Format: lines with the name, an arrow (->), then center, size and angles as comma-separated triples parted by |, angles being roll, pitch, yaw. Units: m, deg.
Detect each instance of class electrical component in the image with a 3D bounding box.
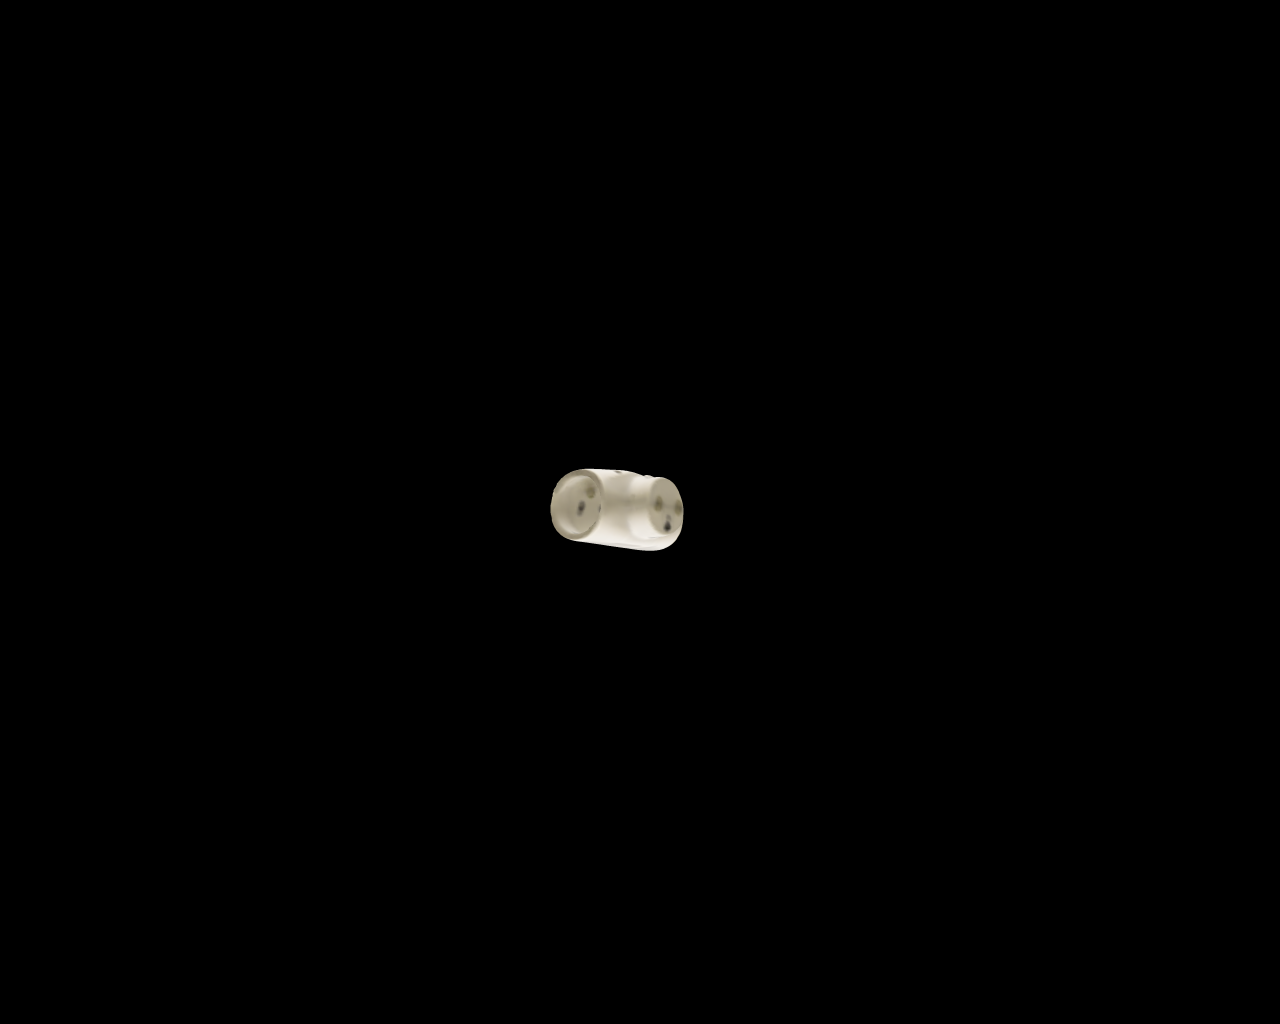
electrical component -> 0.001, -0.003, 0.650 | 0.079, 0.043, 0.077 | -7, -11, 39
